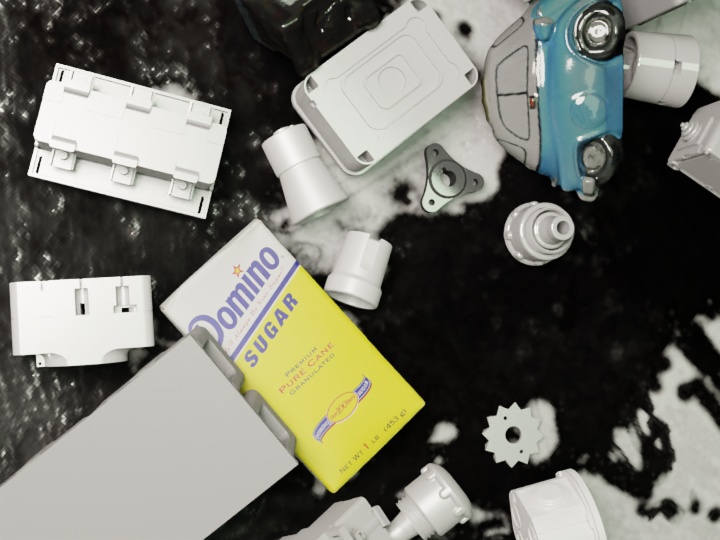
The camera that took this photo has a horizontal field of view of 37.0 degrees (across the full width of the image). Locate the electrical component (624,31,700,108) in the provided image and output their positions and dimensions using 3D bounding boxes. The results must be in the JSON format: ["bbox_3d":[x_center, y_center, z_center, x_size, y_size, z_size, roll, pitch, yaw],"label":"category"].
[{"bbox_3d":[0.224,-0.154,0.817,0.047,0.055,0.055,6,86,-8],"label":"electrical component"}]

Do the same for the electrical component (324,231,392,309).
[{"bbox_3d":[0.000,0.000,0.769,0.040,0.040,0.046,21,77,-11],"label":"electrical component"}]

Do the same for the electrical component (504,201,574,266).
[{"bbox_3d":[0.137,-0.028,0.787,0.048,0.062,0.048,1,87,-12],"label":"electrical component"}]

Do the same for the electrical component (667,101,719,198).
[{"bbox_3d":[0.289,-0.093,0.824,0.096,0.062,0.061,32,81,-9],"label":"electrical component"}]

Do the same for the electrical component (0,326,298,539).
[{"bbox_3d":[-0.145,0.135,0.700,0.186,0.060,0.105,-39,96,3],"label":"electrical component"}]

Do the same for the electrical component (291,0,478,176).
[{"bbox_3d":[0.016,-0.129,0.769,0.113,0.057,0.078,-38,95,-11],"label":"electrical component"}]

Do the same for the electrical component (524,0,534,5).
[{"bbox_3d":[0.114,-0.261,0.790,0.063,0.078,0.121,-32,95,17],"label":"electrical component"}]

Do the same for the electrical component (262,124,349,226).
[{"bbox_3d":[-0.042,-0.070,0.762,0.044,0.044,0.065,-26,88,-12],"label":"electrical component"}]

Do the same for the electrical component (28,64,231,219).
[{"bbox_3d":[-0.154,-0.088,0.726,0.121,0.063,0.078,14,85,-11],"label":"electrical component"}]

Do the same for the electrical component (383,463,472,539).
[{"bbox_3d":[0.045,0.172,0.768,0.062,0.048,0.048,-38,95,-5],"label":"electrical component"}]

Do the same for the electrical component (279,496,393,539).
[{"bbox_3d":[0.007,0.223,0.743,0.063,0.079,0.121,-37,96,-39],"label":"electrical component"}]

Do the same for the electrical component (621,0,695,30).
[{"bbox_3d":[0.239,-0.228,0.796,0.109,0.109,0.056,-28,96,-12],"label":"electrical component"}]

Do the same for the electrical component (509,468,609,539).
[{"bbox_3d":[0.143,0.187,0.771,0.051,0.080,0.080,-14,90,-7],"label":"electrical component"}]

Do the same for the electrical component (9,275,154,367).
[{"bbox_3d":[-0.185,0.035,0.720,0.089,0.050,0.055,-3,88,-12],"label":"electrical component"}]
